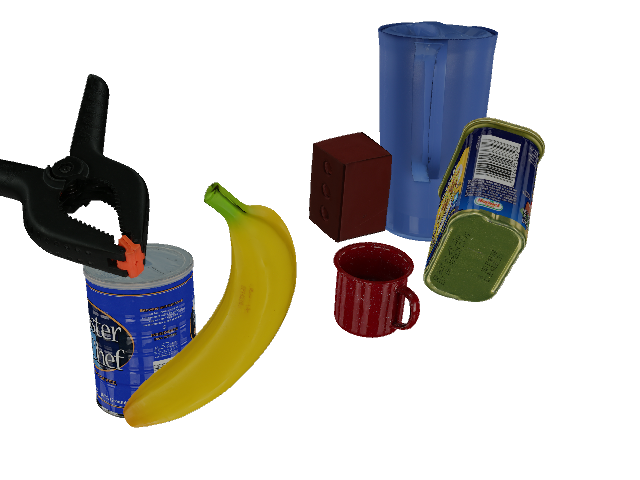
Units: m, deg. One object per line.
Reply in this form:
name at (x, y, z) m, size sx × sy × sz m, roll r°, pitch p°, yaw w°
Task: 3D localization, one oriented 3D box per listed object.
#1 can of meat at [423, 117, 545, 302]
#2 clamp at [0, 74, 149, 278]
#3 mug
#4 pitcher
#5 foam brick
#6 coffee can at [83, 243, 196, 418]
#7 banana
can of meat at (0.110, -0.018, 0.726) m, size 0.057 × 0.084 × 0.102 m, roll 17°, pitch -36°, yaw 0°
clamp at (-0.187, -0.050, 0.819) m, size 0.164 × 0.036 × 0.210 m, roll -36°, pitch 57°, yaw -28°
mug at (0.068, 0.064, 1.241) m, size 0.117 × 0.081 × 0.093 m, roll 26°, pitch 36°, yaw 33°
pitcher at (0.125, -0.124, 1.218) m, size 0.149 × 0.243 × 0.145 m, roll -11°, pitch 22°, yaw -31°
foam brick at (0.026, -0.047, 0.939) m, size 0.051 × 0.078 × 0.053 m, roll -12°, pitch 32°, yaw -27°
coffee can at (-0.169, 0.085, 1.024) m, size 0.103 × 0.140 × 0.103 m, roll -1°, pitch 20°, yaw 0°
banana at (-0.058, 0.046, 0.618) m, size 0.069 × 0.198 × 0.037 m, roll 17°, pitch 37°, yaw -10°
